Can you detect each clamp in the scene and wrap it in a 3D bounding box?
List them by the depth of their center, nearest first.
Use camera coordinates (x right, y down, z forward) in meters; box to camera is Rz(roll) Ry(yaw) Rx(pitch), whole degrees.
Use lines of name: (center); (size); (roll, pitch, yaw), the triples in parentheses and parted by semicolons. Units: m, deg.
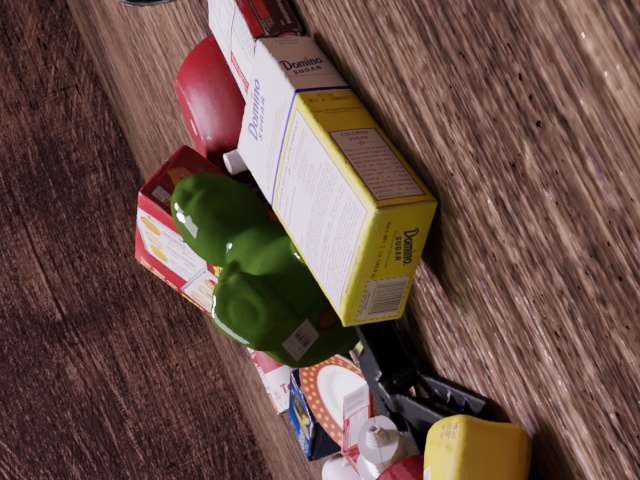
clamp: (0.052, 0.088, 0.737); (0.165, 0.036, 0.210); (54, 168, 21)

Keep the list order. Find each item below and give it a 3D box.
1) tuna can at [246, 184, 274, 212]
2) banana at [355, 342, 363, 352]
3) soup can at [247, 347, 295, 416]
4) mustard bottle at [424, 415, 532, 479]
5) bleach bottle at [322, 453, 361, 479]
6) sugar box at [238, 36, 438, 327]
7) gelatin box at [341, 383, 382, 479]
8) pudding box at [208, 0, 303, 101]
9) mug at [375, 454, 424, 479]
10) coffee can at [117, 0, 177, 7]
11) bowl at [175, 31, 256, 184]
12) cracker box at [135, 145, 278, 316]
tuna can: (-0.083, -0.044, 1.093); (0.086, 0.033, 0.086); (40, 140, 44)
banana: (0.005, 0.076, 0.960); (0.198, 0.037, 0.069); (172, 78, -79)
soup can: (-0.039, 0.143, 1.230); (0.068, 0.068, 0.102); (124, 122, -78)
mustard bottle: (0.072, 0.195, 0.564); (0.096, 0.058, 0.191); (94, -173, -69)
bleach bottle: (0.047, 0.279, 1.112); (0.251, 0.068, 0.102); (152, 94, -82)
sugar box: (0.004, -0.041, 0.650); (0.176, 0.048, 0.093); (-119, 32, -42)
gelatin box: (0.048, 0.165, 0.839); (0.073, 0.030, 0.089); (54, -166, -17)
pudding box: (-0.048, -0.151, 0.753); (0.113, 0.039, 0.090); (104, 143, -69)
mug: (0.070, 0.201, 0.687); (0.093, 0.117, 0.082); (33, -176, -27)
coffee can: (-0.137, -0.260, 0.790); (0.103, 0.102, 0.140); (98, 148, -70)
bowl: (-0.094, -0.116, 0.996); (0.162, 0.055, 0.162); (158, 90, -81)
cracker box: (-0.093, 0.014, 1.024); (0.164, 0.072, 0.214); (37, 160, 2)
